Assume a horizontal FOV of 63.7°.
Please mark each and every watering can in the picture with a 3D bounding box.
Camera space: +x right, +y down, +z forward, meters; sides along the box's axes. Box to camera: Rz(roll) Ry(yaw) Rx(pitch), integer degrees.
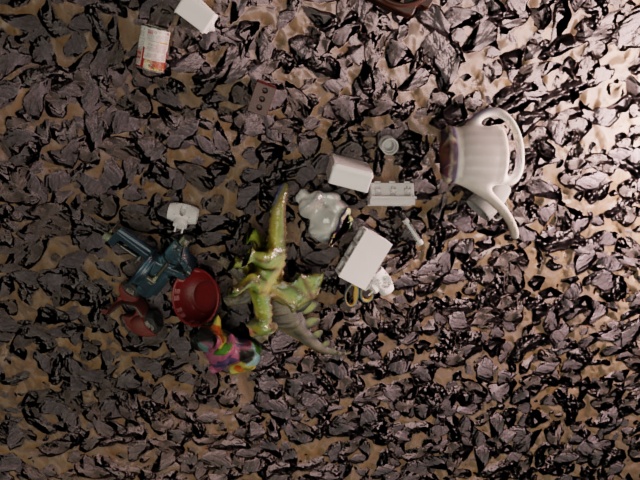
[{"bbox_3d":[0.422,-0.177,1.341,0.224,0.103,0.349,1,84,0],"label":"watering can"}]

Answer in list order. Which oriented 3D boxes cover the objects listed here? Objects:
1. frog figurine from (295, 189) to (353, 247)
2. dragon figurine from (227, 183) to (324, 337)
[{"bbox_3d":[0.004,-0.070,1.397,0.161,0.124,0.135,33,118,23],"label":"frog figurine"},{"bbox_3d":[-0.102,0.077,1.372,0.241,0.123,0.410,30,92,-21],"label":"dragon figurine"}]
